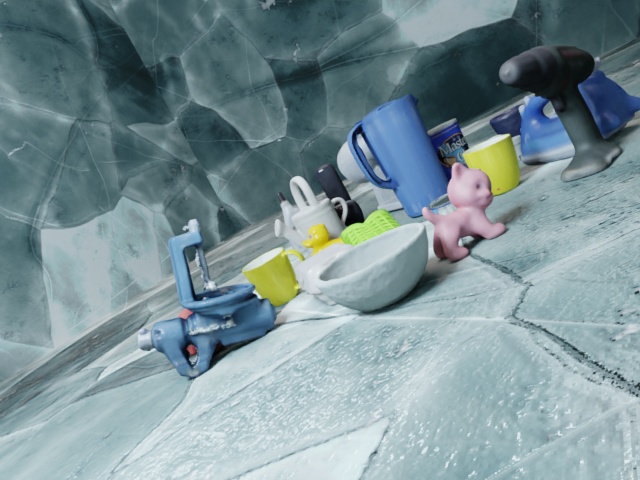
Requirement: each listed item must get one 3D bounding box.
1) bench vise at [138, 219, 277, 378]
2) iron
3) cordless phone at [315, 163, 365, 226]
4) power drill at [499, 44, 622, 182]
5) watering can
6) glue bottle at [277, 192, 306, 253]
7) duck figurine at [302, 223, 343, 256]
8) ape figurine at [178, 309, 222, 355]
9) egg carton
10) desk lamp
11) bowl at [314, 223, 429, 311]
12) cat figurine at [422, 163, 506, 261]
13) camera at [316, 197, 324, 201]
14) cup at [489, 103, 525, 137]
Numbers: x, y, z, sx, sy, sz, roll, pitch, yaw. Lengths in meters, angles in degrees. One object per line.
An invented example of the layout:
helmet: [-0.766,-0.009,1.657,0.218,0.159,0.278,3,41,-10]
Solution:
bench vise: [-0.199,0.092,0.902,0.208,0.220,0.121,-32,9,-25]
iron: [0.442,-0.230,1.054,0.119,0.141,0.257,-32,9,-25]
cordless phone: [0.015,-0.082,1.403,0.147,0.185,0.094,-28,8,3]
power drill: [0.371,-0.202,0.872,0.075,0.208,0.230,-19,12,49]
watering can: [-0.020,-0.053,1.306,0.173,0.194,0.100,-34,10,-38]
glue bottle: [-0.069,-0.052,1.538,0.078,0.173,0.037,-30,8,-10]
duck figurine: [0.011,0.004,1.229,0.104,0.086,0.077,-27,8,9]
ape figurine: [-0.213,0.160,0.982,0.076,0.092,0.077,-33,9,-30]
egg carton: [0.019,0.055,0.942,0.107,0.069,0.150,-30,8,-13]
desk lamp: [0.154,-0.183,1.468,0.118,0.213,0.202,-32,9,-25]
bowl: [0.080,0.047,0.769,0.167,0.075,0.167,-28,8,5]
cat figurine: [0.201,-0.049,0.811,0.128,0.118,0.067,-30,8,-15]
camera: [0.000,-0.065,1.652,0.143,0.101,0.136,-29,8,-8]
cup: [0.473,-0.268,1.355,0.117,0.095,0.091,-28,8,4]
